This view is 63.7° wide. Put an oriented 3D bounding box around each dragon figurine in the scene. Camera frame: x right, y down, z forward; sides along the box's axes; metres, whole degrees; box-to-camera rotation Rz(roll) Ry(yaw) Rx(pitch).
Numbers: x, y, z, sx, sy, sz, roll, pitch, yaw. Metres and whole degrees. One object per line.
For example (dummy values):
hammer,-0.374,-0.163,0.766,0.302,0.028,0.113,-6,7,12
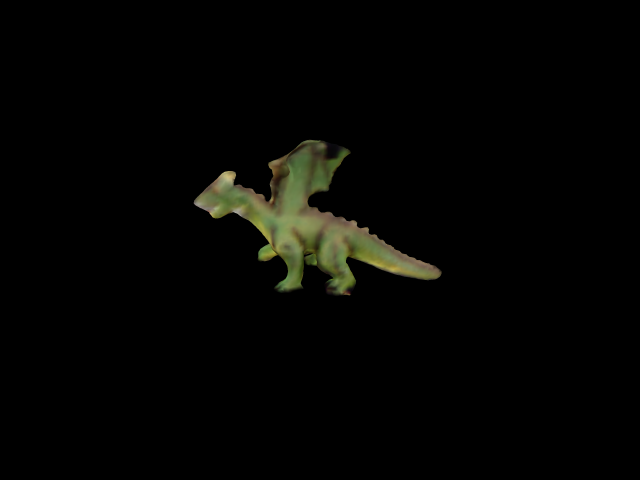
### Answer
dragon figurine,0.003,-0.043,0.850,0.410,0.238,0.124,0,25,0
